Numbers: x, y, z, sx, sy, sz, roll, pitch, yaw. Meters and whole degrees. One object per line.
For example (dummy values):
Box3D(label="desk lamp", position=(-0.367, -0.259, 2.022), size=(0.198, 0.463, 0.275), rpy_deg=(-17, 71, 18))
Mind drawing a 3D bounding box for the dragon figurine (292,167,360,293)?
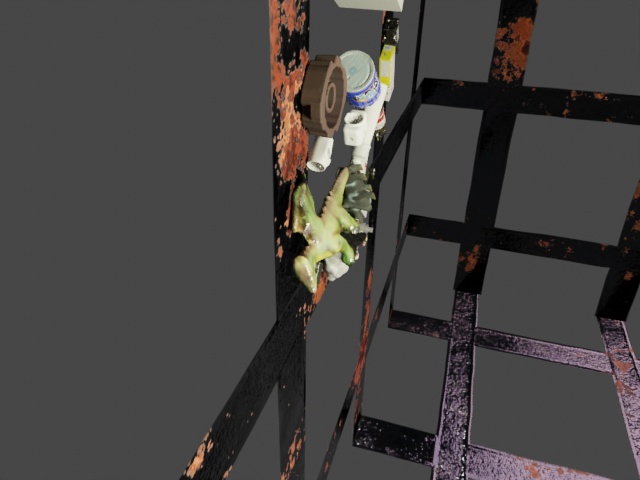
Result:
Box3D(label="dragon figurine", position=(0.004, -0.060, 1.189), size=(0.238, 0.122, 0.419), rpy_deg=(60, 32, -55))

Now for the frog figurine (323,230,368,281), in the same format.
Box3D(label="frog figurine", position=(0.042, 0.036, 1.422), size=(0.156, 0.122, 0.140), rpy_deg=(-41, -148, 49))
